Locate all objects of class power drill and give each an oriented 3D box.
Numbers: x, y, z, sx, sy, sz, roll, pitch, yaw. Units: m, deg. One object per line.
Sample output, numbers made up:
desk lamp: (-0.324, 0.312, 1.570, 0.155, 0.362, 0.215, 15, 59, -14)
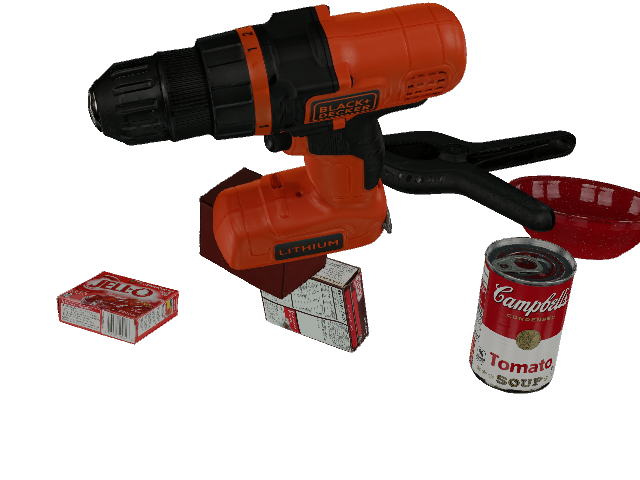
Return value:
power drill: (-0.023, -0.049, 0.574, 0.184, 0.057, 0.188, -10, -24, -8)

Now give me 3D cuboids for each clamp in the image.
clamp: (0.131, -0.072, 0.985, 0.210, 0.036, 0.164, 13, 33, 22)

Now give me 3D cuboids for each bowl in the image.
bowl: (0.270, -0.021, 1.106, 0.162, 0.055, 0.162, 5, 18, -2)

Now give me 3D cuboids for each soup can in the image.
soup can: (0.153, 0.057, 0.819, 0.068, 0.102, 0.068, 3, 29, -2)

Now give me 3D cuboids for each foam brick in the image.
foam brick: (-0.040, -0.005, 0.746, 0.078, 0.051, 0.052, 27, 42, 24)

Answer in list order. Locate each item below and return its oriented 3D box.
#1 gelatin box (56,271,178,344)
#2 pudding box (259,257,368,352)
gelatin box: (-0.190, 0.061, 1.002, 0.089, 0.030, 0.073, 14, 23, 22)
pudding box: (-0.009, 0.056, 1.082, 0.114, 0.090, 0.039, 16, 44, 28)
